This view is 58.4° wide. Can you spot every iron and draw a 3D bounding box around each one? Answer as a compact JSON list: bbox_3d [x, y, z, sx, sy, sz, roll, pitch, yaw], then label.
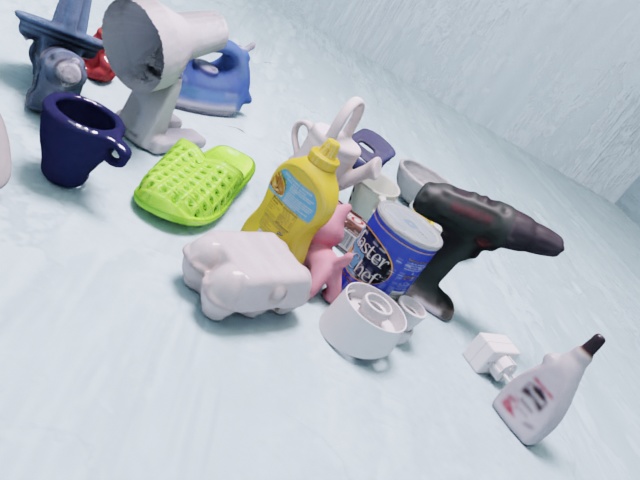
[{"bbox_3d":[-0.221,-0.325,1.080,0.118,0.141,0.259,41,26,18],"label":"iron"}]

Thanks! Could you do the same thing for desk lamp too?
[{"bbox_3d":[-0.227,-0.242,0.836,0.117,0.213,0.204,39,26,13],"label":"desk lamp"}]

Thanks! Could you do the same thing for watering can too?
[{"bbox_3d":[0.030,-0.162,1.014,0.173,0.194,0.101,29,25,-8],"label":"watering can"}]

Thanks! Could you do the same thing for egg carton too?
[{"bbox_3d":[-0.082,0.042,0.664,0.151,0.069,0.107,1,40,-49],"label":"egg carton"}]

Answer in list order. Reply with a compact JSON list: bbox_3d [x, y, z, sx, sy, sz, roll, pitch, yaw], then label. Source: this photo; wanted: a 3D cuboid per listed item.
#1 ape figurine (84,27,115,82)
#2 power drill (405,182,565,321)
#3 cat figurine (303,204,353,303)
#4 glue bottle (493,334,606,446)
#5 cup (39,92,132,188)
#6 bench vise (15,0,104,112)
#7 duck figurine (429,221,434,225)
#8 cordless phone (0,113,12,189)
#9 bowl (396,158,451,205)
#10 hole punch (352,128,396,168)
[{"bbox_3d":[-0.363,-0.313,0.950,0.076,0.092,0.077,0,40,-49],"label":"ape figurine"},{"bbox_3d":[0.227,0.020,0.899,0.229,0.208,0.076,32,25,-1],"label":"power drill"},{"bbox_3d":[0.007,0.003,0.781,0.067,0.117,0.127,14,31,-35],"label":"cat figurine"},{"bbox_3d":[0.301,0.182,0.734,0.037,0.173,0.078,5,37,-45],"label":"glue bottle"},{"bbox_3d":[-0.275,-0.102,0.667,0.117,0.095,0.092,37,25,9],"label":"cup"},{"bbox_3d":[-0.334,-0.288,0.787,0.122,0.219,0.207,-3,43,-52],"label":"bench vise"},{"bbox_3d":[0.170,-0.025,1.059,0.105,0.086,0.077,6,36,-45],"label":"duck figurine"},{"bbox_3d":[-0.350,-0.129,0.522,0.094,0.185,0.148,40,26,16],"label":"cordless phone"},{"bbox_3d":[0.235,-0.109,1.302,0.168,0.074,0.167,26,26,-13],"label":"bowl"},{"bbox_3d":[0.099,-0.189,1.267,0.108,0.091,0.101,41,26,18],"label":"hole punch"}]
